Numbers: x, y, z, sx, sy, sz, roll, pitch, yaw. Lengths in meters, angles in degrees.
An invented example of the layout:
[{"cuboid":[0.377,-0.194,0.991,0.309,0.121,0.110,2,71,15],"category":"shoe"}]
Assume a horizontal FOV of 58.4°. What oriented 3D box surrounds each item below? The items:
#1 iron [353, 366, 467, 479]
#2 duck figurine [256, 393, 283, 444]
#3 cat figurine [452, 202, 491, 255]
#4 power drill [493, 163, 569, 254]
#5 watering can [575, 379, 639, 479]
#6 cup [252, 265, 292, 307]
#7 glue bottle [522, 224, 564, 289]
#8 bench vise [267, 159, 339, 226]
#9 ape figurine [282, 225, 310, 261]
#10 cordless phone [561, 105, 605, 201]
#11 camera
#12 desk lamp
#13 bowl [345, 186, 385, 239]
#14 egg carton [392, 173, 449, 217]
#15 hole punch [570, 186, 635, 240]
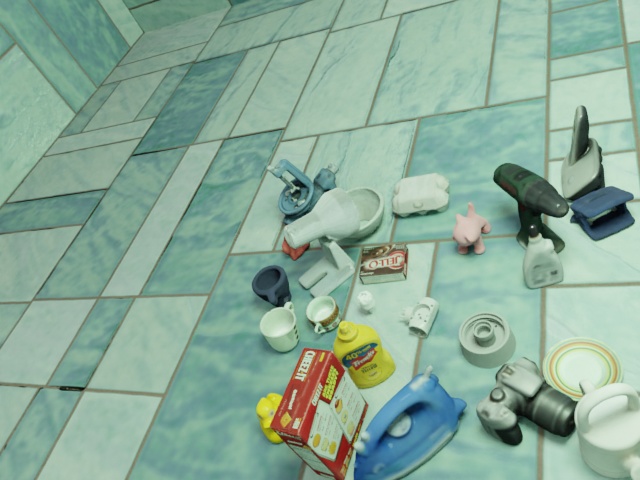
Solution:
[{"cuboid":[0.137,0.339,1.037,0.258,0.142,0.118,-40,42,-11],"category":"iron"},{"cuboid":[-0.102,0.361,1.197,0.077,0.086,0.104,-22,42,9],"category":"duck figurine"},{"cuboid":[0.339,-0.028,1.303,0.067,0.118,0.128,-1,49,30],"category":"cat figurine"},{"cuboid":[0.451,-0.059,1.199,0.075,0.209,0.229,-30,41,0],"category":"power drill"},{"cuboid":[0.448,0.284,0.872,0.101,0.195,0.172,-39,42,-9],"category":"watering can"},{"cuboid":[-0.108,0.133,1.420,0.091,0.095,0.117,-25,41,7],"category":"cup"},{"cuboid":[0.439,0.029,1.146,0.078,0.174,0.037,-16,43,16],"category":"glue bottle"},{"cuboid":[-0.052,-0.161,1.584,0.121,0.220,0.208,17,59,40],"category":"bench vise"},{"cuboid":[-0.071,-0.003,1.536,0.077,0.092,0.076,-15,43,17],"category":"ape figurine"},{"cuboid":[0.579,-0.193,1.275,0.094,0.186,0.147,-8,46,24],"category":"cordless phone"},{"cuboid":[0.363,0.287,0.989,0.143,0.101,0.136,-46,43,-17],"category":"camera"},{"cuboid":[0.013,0.005,1.386,0.203,0.214,0.117,-40,42,-11],"category":"desk lamp"},{"cuboid":[0.099,-0.058,1.504,0.167,0.075,0.167,-16,43,16],"category":"bowl"},{"cuboid":[0.258,-0.113,1.471,0.150,0.070,0.107,-8,46,23],"category":"egg carton"},{"cuboid":[0.595,-0.071,1.217,0.108,0.091,0.101,-26,41,5],"category":"hole punch"}]
